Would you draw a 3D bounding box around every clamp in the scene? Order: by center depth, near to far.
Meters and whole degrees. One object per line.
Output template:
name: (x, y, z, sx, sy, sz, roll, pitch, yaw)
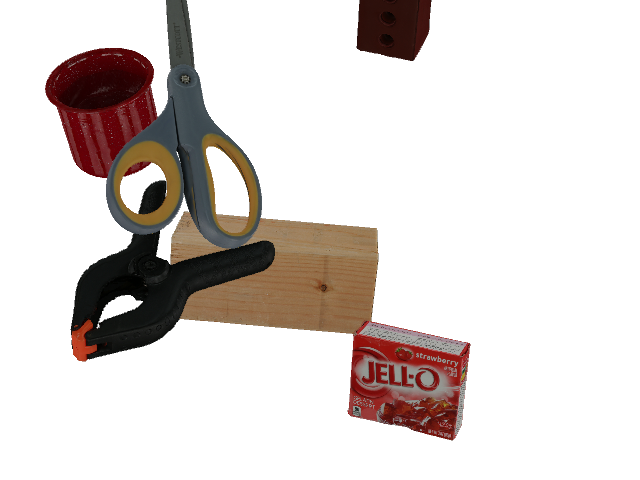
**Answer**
clamp: (-0.131, 0.020, 0.801, 0.120, 0.039, 0.171, 33, 49, 28)

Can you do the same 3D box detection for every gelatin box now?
gelatin box: (0.067, 0.108, 0.826, 0.089, 0.073, 0.030, 11, 22, 19)

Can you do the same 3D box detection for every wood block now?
wood block: (-0.048, 0.033, 1.107, 0.206, 0.091, 0.090, 5, 20, 0)

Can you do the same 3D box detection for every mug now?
mug: (-0.188, -0.117, 0.944, 0.093, 0.081, 0.117, -14, 45, -8)

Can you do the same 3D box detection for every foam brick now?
foam brick: (0.063, -0.199, 0.894, 0.053, 0.078, 0.051, 14, 47, 13)

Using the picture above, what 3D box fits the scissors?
scissors: (-0.096, -0.082, 0.623, 0.096, 0.202, 0.016, -15, -20, -25)
